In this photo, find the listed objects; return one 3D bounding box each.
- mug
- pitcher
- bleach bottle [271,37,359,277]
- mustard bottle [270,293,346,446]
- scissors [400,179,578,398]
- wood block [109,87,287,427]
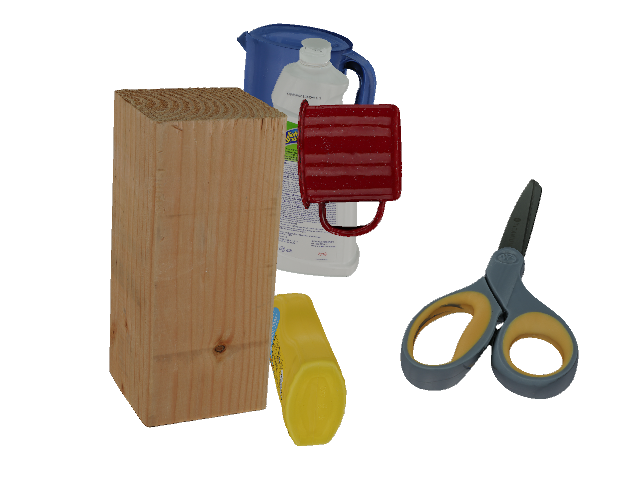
[{"bbox_3d":[0.027,-0.061,0.898,0.081,0.117,0.093,-1,-7,7],"label":"mug"},{"bbox_3d":[-0.030,-0.143,1.348,0.144,0.243,0.149,-3,26,-23],"label":"pitcher"},{"bbox_3d":[-0.003,-0.085,1.104,0.102,0.251,0.068,6,31,3],"label":"bleach bottle"},{"bbox_3d":[-0.023,0.107,1.039,0.058,0.096,0.192,-4,28,-11],"label":"mustard bottle"},{"bbox_3d":[0.116,0.024,0.582,0.096,0.016,0.201,20,40,29],"label":"scissors"},{"bbox_3d":[-0.086,0.008,0.715,0.090,0.206,0.090,-5,22,-26],"label":"wood block"}]
